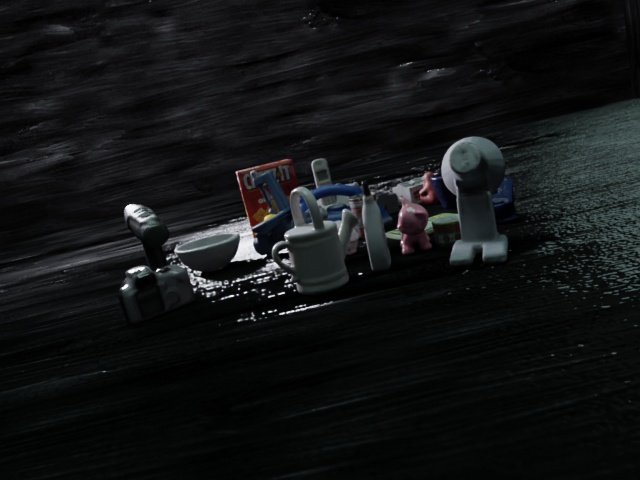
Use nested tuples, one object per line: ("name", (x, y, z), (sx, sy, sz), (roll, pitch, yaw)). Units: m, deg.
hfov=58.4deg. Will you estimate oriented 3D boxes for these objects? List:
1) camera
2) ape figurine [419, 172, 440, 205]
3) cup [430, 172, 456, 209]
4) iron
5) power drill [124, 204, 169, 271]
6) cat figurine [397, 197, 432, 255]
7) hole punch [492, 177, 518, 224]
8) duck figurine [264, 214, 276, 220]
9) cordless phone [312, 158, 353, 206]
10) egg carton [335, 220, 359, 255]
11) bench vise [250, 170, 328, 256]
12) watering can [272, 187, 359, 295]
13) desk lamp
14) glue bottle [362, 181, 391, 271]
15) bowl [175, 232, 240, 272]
("camera", (-0.355, 0.097, 1.189), (0.143, 0.101, 0.136), (-21, 14, -32))
("ape figurine", (0.319, -0.150, 1.633), (0.078, 0.092, 0.076), (-13, 12, -1))
("cup", (0.354, -0.136, 1.522), (0.118, 0.095, 0.091), (-20, 14, -30))
("iron", (0.051, -0.085, 1.501), (0.258, 0.141, 0.118), (-13, 12, 1))
("power drill", (-0.391, 0.021, 1.321), (0.076, 0.208, 0.228), (-20, 14, -28))
("cat figurine", (0.190, -0.036, 1.181), (0.067, 0.118, 0.128), (-12, 12, 5))
("hole punch", (0.380, -0.086, 1.273), (0.108, 0.091, 0.101), (-8, 13, 24))
("duck figurine", (-0.130, -0.028, 1.566), (0.104, 0.086, 0.078), (-4, 15, 35))
("cordless phone", (0.052, -0.171, 1.792), (0.147, 0.185, 0.094), (-15, 12, -8))
("egg carton", (0.012, 0.005, 1.300), (0.150, 0.069, 0.107), (-14, 12, -4))
("bench vise", (-0.084, -0.077, 1.417), (0.207, 0.220, 0.121), (-12, 12, 6))
("watering can", (-0.009, -0.007, 1.073), (0.100, 0.194, 0.173), (-1, 17, 44))
("desk lamp", (0.284, -0.081, 1.051), (0.117, 0.214, 0.203), (-9, 13, 20))
("glue bottle", (0.104, -0.030, 1.111), (0.037, 0.173, 0.078), (-11, 12, 12))
("bowl", (-0.276, 0.037, 1.447), (0.167, 0.075, 0.167), (-12, 12, 3))
